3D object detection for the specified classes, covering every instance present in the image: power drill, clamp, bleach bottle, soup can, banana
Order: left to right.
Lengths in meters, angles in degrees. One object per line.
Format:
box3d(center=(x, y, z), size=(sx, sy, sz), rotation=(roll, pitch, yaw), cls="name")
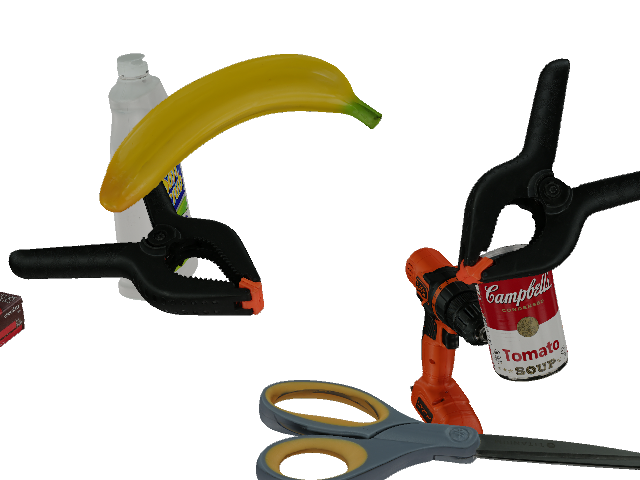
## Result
box3d(center=(-0.185, -0.069, 1.125), size=(0.068, 0.251, 0.102), rotation=(4, 26, 19), cls="bleach bottle")
box3d(center=(-0.129, 0.000, 0.885), size=(0.210, 0.036, 0.164), rotation=(19, 51, 21), cls="clamp")
box3d(center=(-0.058, -0.079, 0.685), size=(0.197, 0.070, 0.037), rotation=(-21, -25, -19), cls="banana")
box3d(center=(0.141, 0.119, 1.140), size=(0.057, 0.188, 0.184), rotation=(-7, 24, -12), cls="power drill")
box3d(center=(0.174, 0.063, 0.929), size=(0.068, 0.102, 0.068), rotation=(-14, 17, 4), cls="soup can")
box3d(center=(0.164, -0.029, 0.726), size=(0.120, 0.171, 0.039), rotation=(34, -10, 8), cls="clamp")

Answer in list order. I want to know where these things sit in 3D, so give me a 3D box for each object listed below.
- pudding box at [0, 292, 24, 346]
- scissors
box3d(center=(-0.331, 0.073, 0.932), size=(0.114, 0.039, 0.090), rotation=(8, 25, 19), cls="pudding box")
box3d(center=(0.056, 0.110, 0.528), size=(0.202, 0.016, 0.096), rotation=(11, 30, 19), cls="scissors")
